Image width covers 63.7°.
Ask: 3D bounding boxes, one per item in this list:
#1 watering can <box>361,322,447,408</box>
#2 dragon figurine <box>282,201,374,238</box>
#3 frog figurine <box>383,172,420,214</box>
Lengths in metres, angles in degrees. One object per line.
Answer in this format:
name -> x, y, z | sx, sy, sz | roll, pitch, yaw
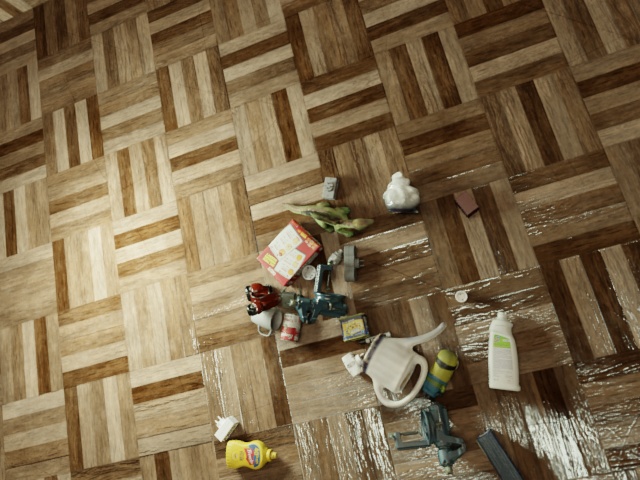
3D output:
watering can -> 0.281, 0.402, 1.797 | 0.226, 0.103, 0.349 | 27, 84, 25
dragon figurine -> 0.006, -0.097, 1.929 | 0.411, 0.242, 0.122 | 13, 89, 17
frog figurine -> 0.304, -0.178, 1.919 | 0.137, 0.123, 0.159 | -3, 89, 36
